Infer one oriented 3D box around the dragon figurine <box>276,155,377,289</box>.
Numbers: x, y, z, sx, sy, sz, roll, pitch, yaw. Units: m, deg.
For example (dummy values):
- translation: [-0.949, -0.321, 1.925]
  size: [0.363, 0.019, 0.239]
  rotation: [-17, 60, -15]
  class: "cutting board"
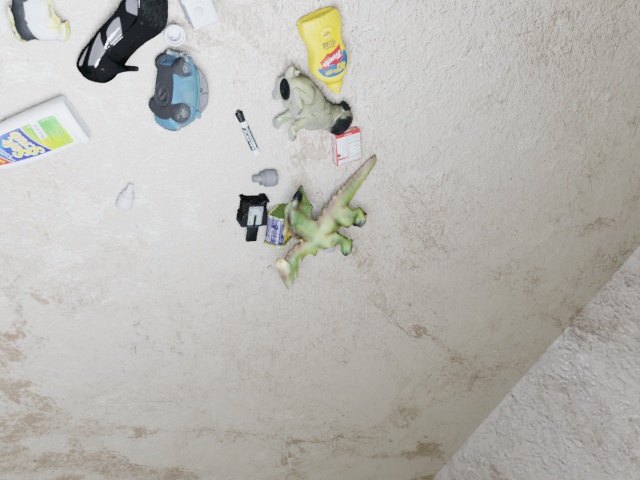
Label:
- translation: [0.004, -0.067, 1.322]
  size: [0.123, 0.410, 0.241]
  rotation: [24, 1, 34]
  class: "dragon figurine"
